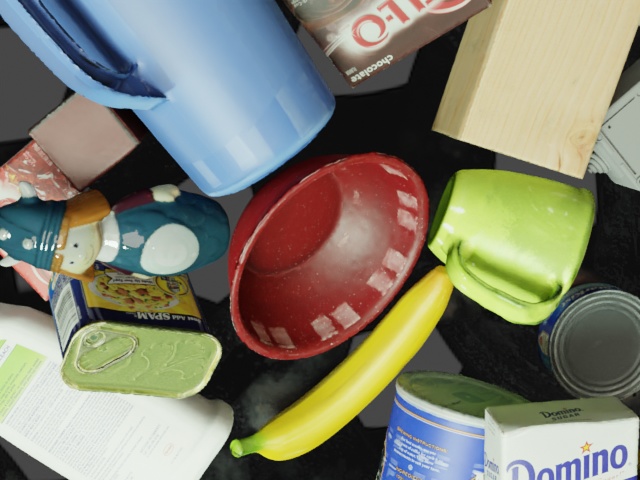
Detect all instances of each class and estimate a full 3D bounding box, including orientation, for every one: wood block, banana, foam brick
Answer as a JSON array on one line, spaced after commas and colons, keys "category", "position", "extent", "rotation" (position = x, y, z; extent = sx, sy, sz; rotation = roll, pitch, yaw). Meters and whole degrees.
[{"category": "wood block", "position": [0.157, -0.156, 0.717], "extent": [0.090, 0.090, 0.206], "rotation": [17, 98, -9]}, {"category": "banana", "position": [0.025, 0.097, 0.761], "extent": [0.198, 0.069, 0.037], "rotation": [-42, 72, -3]}, {"category": "foam brick", "position": [-0.151, -0.072, 0.704], "extent": [0.051, 0.078, 0.053], "rotation": [-39, 101, 4]}]

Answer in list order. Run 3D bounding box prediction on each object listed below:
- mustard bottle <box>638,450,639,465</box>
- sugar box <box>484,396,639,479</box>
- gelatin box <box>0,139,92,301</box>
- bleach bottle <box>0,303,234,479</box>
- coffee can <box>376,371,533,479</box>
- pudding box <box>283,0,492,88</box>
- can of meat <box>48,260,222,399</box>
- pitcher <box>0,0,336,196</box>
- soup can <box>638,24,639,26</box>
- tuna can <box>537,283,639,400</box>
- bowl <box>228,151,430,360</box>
[{"category": "mustard bottle", "position": [0.337, 0.174, 0.810], "extent": [0.191, 0.058, 0.096], "rotation": [-22, 99, -2]}, {"category": "sugar box", "position": [0.157, 0.195, 0.700], "extent": [0.093, 0.048, 0.176], "rotation": [-4, 105, -8]}, {"category": "gelatin box", "position": [-0.190, -0.015, 0.734], "extent": [0.073, 0.030, 0.089], "rotation": [-40, 101, 2]}, {"category": "bleach bottle", "position": [-0.189, 0.093, 0.738], "extent": [0.250, 0.068, 0.102], "rotation": [35, 94, -9]}, {"category": "coffee can", "position": [0.090, 0.176, 0.761], "extent": [0.102, 0.103, 0.140], "rotation": [11, 99, -8]}, {"category": "pudding box", "position": [0.042, -0.165, 0.698], "extent": [0.114, 0.039, 0.090], "rotation": [-27, 124, 23]}, {"category": "can of meat", "position": [-0.126, 0.054, 0.710], "extent": [0.101, 0.084, 0.057], "rotation": [9, 123, -30]}, {"category": "pitcher", "position": [-0.104, -0.144, 0.667], "extent": [0.149, 0.145, 0.242], "rotation": [-37, 105, -2]}, {"category": "soup can", "position": [0.269, -0.153, 0.738], "extent": [0.102, 0.068, 0.068], "rotation": [38, 94, -7]}, {"category": "tuna can", "position": [0.206, 0.075, 0.791], "extent": [0.086, 0.034, 0.086], "rotation": [-1, 100, -6]}, {"category": "bowl", "position": [-0.005, 0.001, 0.721], "extent": [0.161, 0.055, 0.162], "rotation": [-24, 135, -27]}]
